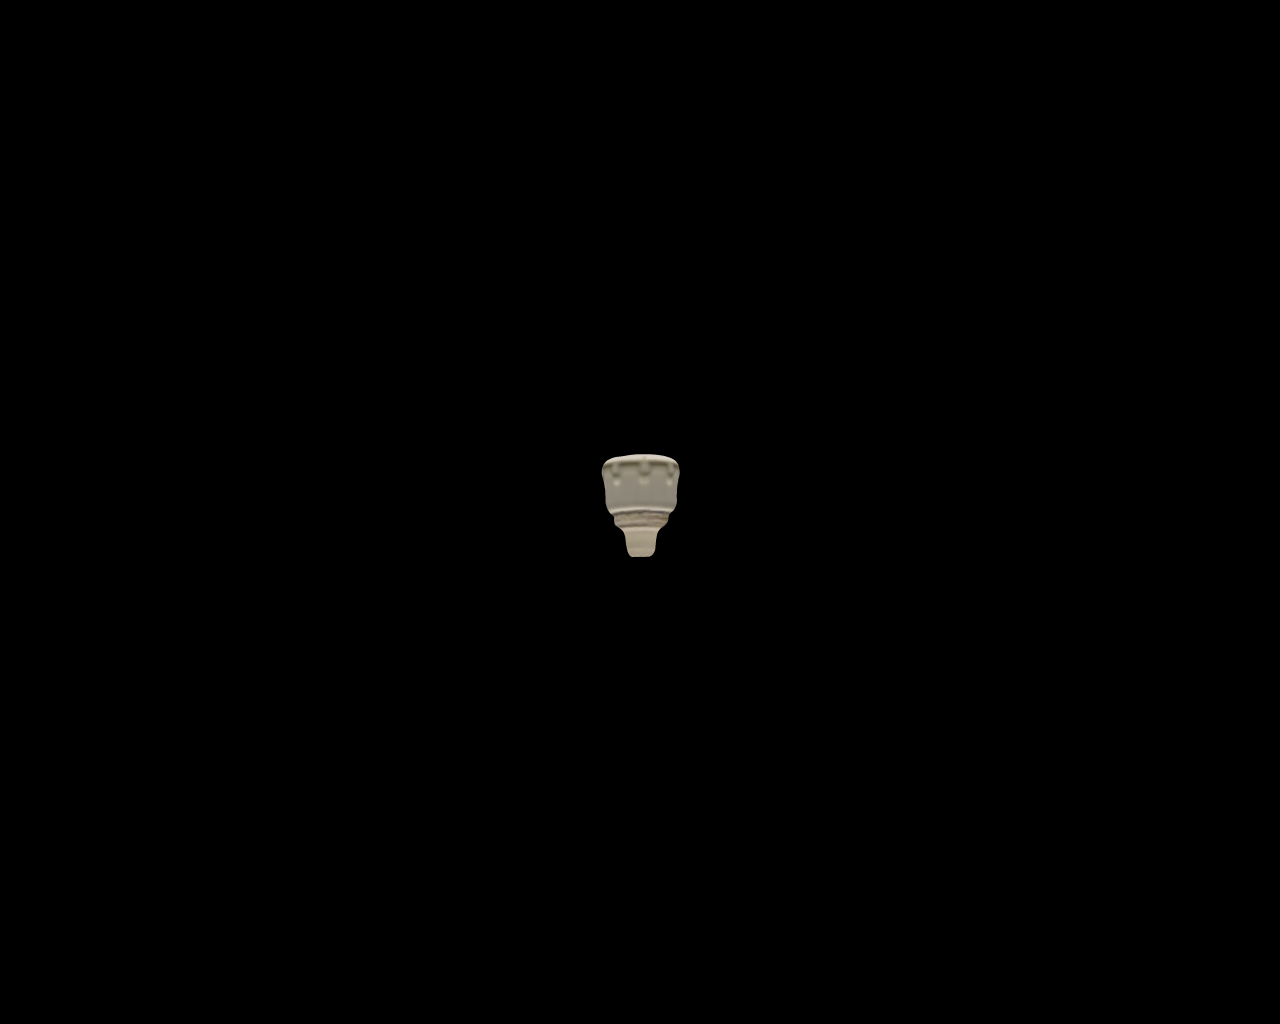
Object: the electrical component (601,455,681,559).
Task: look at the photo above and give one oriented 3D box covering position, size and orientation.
[{"bbox_3d":[0.001,-0.003,0.650,0.048,0.062,0.048,0,-5,0],"label":"electrical component"}]
